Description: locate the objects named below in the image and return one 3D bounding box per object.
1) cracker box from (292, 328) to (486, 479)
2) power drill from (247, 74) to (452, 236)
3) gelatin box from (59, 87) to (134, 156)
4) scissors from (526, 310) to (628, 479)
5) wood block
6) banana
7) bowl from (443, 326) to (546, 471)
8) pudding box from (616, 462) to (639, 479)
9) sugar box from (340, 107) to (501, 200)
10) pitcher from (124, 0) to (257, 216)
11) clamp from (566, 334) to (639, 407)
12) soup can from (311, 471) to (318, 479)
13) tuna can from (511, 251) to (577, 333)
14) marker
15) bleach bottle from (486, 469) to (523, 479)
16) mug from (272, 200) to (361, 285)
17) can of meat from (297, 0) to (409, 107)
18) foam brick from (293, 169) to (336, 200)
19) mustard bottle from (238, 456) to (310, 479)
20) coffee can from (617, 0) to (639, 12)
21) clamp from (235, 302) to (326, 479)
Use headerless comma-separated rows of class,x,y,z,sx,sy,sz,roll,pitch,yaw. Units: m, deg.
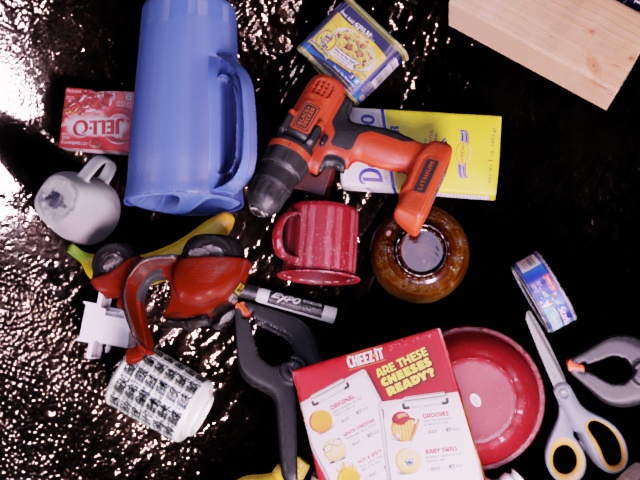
cracker box,0.078,0.219,1.100,0.164,0.072,0.214,-17,71,5
power drill,0.034,-0.075,1.145,0.188,0.057,0.184,24,69,8
gelatin box,-0.260,-0.140,1.266,0.089,0.030,0.073,5,85,7
scissors,0.252,0.181,1.156,0.096,0.016,0.202,-40,93,8
wood block,0.253,-0.240,1.184,0.206,0.091,0.090,30,88,9
banana,-0.187,0.019,1.225,0.198,0.069,0.037,-13,40,4
bowl,0.167,0.175,1.167,0.162,0.055,0.162,-1,84,6
pudding box,0.313,0.284,1.119,0.113,0.090,0.039,-43,80,0
sugar box,0.113,-0.098,1.208,0.176,0.048,0.093,4,84,6
pitcher,-0.142,-0.153,1.201,0.149,0.145,0.243,1,81,-1
clamp,0.356,0.154,1.155,0.171,0.039,0.120,-5,78,12
soup can,0.017,0.309,1.163,0.068,0.068,0.102,7,86,8
tuna can,0.241,0.057,1.155,0.034,0.086,0.086,-30,81,4
marker,-0.041,0.070,1.210,0.121,0.020,0.020,16,86,-2
bleach bottle,0.125,0.343,1.143,0.250,0.102,0.068,-40,40,-6
mug,-0.008,0.001,1.182,0.093,0.117,0.081,-8,74,46
can of meat,0.036,-0.215,1.225,0.084,0.057,0.102,-45,80,2
foam brick,-0.022,-0.081,1.219,0.078,0.051,0.053,15,86,8
mustard bottle,-0.077,0.319,1.179,0.096,0.058,0.191,38,89,9
coffee can,0.353,-0.300,1.172,0.140,0.102,0.103,26,87,9
clamp,-0.033,0.158,1.187,0.210,0.036,0.164,42,72,15
